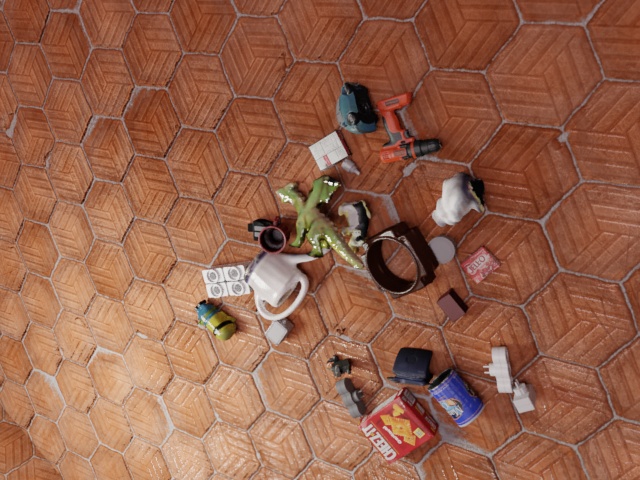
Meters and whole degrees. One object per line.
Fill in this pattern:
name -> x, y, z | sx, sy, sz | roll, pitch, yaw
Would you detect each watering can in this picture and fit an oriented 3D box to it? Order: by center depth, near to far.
watering can -> -0.122, 0.103, 1.740 | 0.226, 0.104, 0.345 | 37, 101, 15

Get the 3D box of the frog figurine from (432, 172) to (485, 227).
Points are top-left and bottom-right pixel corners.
frog figurine -> 0.371, -0.111, 1.443 | 0.157, 0.122, 0.140 | -25, 58, 37

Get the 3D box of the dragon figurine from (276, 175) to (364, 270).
dragon figurine -> 0.005, -0.080, 1.590 | 0.413, 0.123, 0.240 | 21, 109, 41
